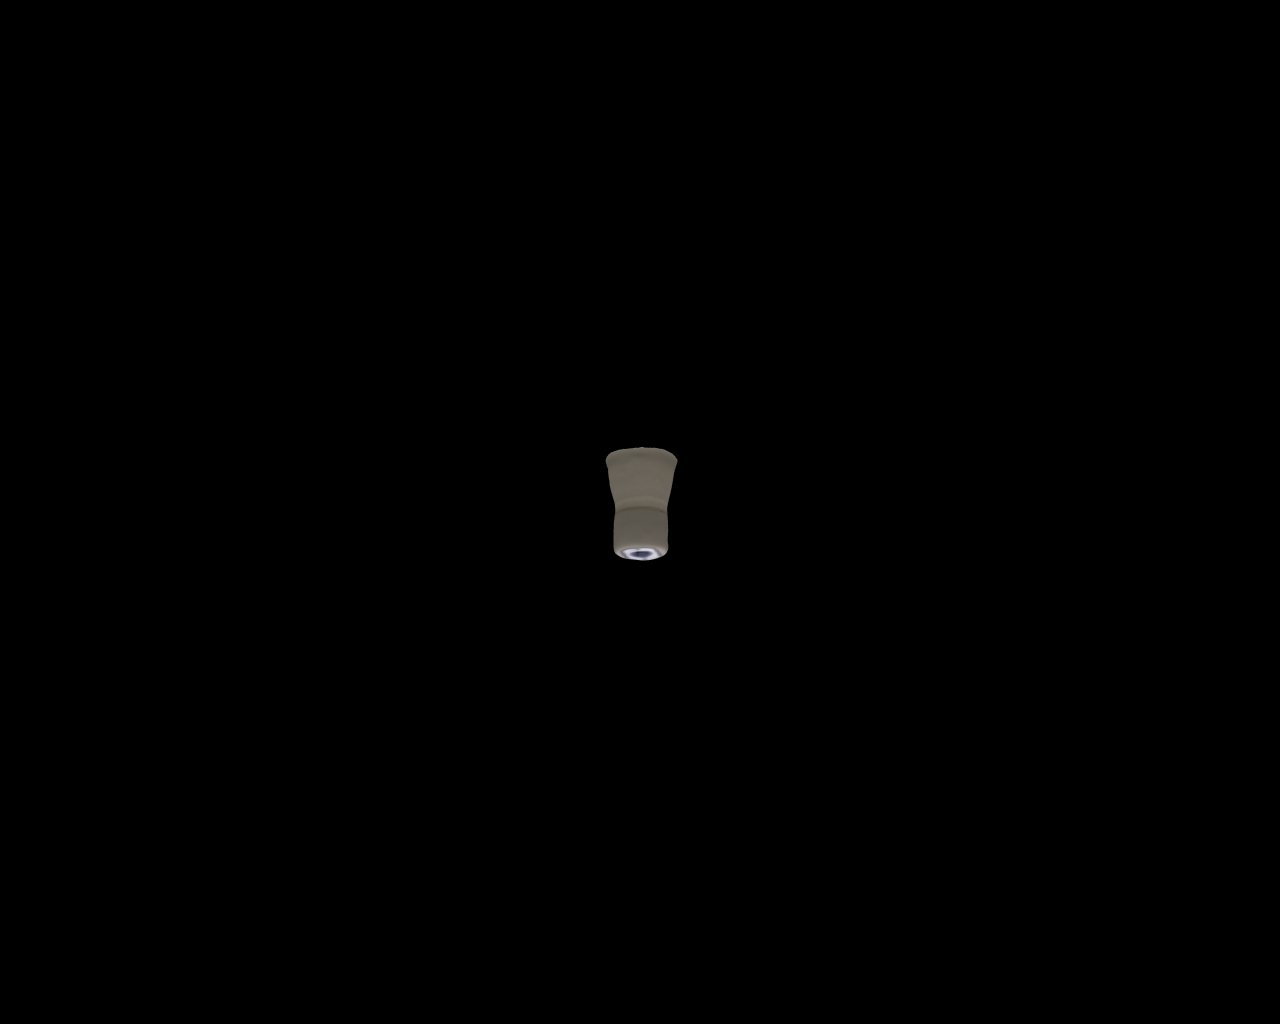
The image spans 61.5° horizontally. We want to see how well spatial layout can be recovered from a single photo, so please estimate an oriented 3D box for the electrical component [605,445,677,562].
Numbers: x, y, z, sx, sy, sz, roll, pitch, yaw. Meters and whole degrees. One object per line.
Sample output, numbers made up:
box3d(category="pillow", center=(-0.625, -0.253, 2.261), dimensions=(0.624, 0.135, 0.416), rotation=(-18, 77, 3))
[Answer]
box3d(category="electrical component", center=(0.001, -0.003, 0.650), dimensions=(0.044, 0.065, 0.044), rotation=(0, -18, 0))
